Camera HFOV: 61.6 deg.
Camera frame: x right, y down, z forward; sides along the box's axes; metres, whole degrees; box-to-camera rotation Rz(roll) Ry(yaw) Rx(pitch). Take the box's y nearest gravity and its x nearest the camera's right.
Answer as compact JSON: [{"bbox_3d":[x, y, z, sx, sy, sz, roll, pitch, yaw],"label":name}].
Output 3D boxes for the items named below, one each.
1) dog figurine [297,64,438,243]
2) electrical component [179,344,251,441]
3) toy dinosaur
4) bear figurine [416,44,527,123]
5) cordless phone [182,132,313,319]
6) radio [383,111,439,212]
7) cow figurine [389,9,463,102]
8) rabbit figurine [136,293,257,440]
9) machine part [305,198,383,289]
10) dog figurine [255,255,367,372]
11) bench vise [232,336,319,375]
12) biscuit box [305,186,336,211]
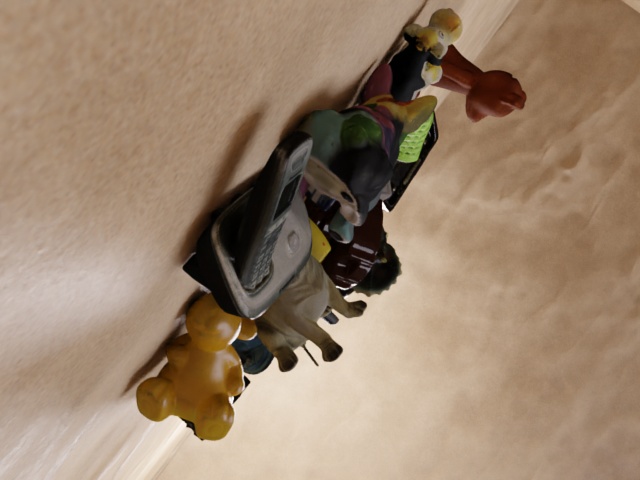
[{"bbox_3d":[0.053,-0.120,0.597,0.219,0.108,0.191,-54,174,-21],"label":"dog figurine"},{"bbox_3d":[-0.177,0.218,0.829,0.134,0.115,0.058,-51,179,-32],"label":"electrical component"},{"bbox_3d":[0.025,0.072,1.134,0.405,0.131,0.192,-38,-153,37],"label":"toy dinosaur"},{"bbox_3d":[0.232,-0.246,0.887,0.132,0.196,0.120,-54,178,32],"label":"bear figurine"},{"bbox_3d":[-0.039,-0.032,0.481,0.146,0.089,0.184,-47,169,-51],"label":"cordless phone"},{"bbox_3d":[0.164,-0.180,1.144,0.229,0.073,0.131,-55,147,-13],"label":"radio"},{"bbox_3d":[0.115,-0.223,0.704,0.098,0.068,0.167,-34,161,-52],"label":"cow figurine"},{"bbox_3d":[-0.135,0.138,0.680,0.162,0.122,0.173,-51,158,-61],"label":"rabbit figurine"},{"bbox_3d":[0.018,-0.010,0.806,0.179,0.056,0.179,-26,-125,44],"label":"machine part"},{"bbox_3d":[-0.058,0.056,0.675,0.172,0.190,0.121,-23,-156,35],"label":"dog figurine"},{"bbox_3d":[-0.094,0.170,1.001,0.223,0.129,0.240,-47,143,20],"label":"bench vise"},{"bbox_3d":[0.044,-0.125,0.757,0.203,0.059,0.062,-49,175,-43],"label":"biscuit box"}]
